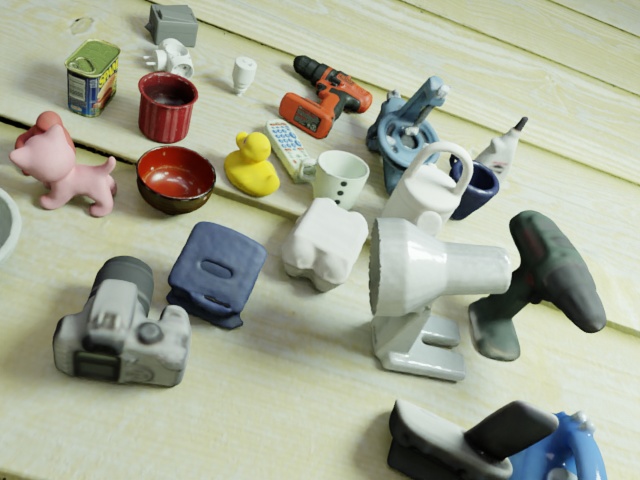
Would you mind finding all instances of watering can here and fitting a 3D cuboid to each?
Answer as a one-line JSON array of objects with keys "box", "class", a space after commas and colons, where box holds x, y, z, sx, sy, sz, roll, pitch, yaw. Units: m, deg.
[{"box": [0.171, -0.067, 0.899, 0.101, 0.194, 0.172, 4, 48, -20], "class": "watering can"}]

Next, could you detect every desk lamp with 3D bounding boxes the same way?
[{"box": [0.135, 0.073, 0.741, 0.203, 0.213, 0.118, 12, 46, -13], "class": "desk lamp"}]

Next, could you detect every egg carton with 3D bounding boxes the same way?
[{"box": [0.008, 0.003, 0.852, 0.107, 0.069, 0.150, 26, 45, 1], "class": "egg carton"}]

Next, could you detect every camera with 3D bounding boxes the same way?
[{"box": [-0.216, 0.083, 0.658, 0.143, 0.100, 0.136, 11, 46, -14], "class": "camera"}]

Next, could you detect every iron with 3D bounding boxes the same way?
[{"box": [0.283, 0.284, 0.664, 0.118, 0.141, 0.258, 24, 45, -1], "class": "iron"}]

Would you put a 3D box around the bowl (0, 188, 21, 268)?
[{"box": [-0.432, 0.004, 0.655, 0.168, 0.074, 0.167, 12, 46, -13], "class": "bowl"}]

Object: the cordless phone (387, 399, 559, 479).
[{"box": [0.167, 0.210, 0.649, 0.147, 0.185, 0.094, 24, 45, -1], "class": "cordless phone"}]

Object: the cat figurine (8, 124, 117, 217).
[{"box": [-0.335, -0.097, 0.759, 0.128, 0.117, 0.067, 6, 48, -19], "class": "cat figurine"}]

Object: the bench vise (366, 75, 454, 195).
[{"box": [0.146, -0.214, 1.004, 0.122, 0.219, 0.207, -8, 53, -29], "class": "bench vise"}]

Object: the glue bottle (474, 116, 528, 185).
[{"box": [0.338, -0.163, 1.074, 0.078, 0.173, 0.037, 2, 49, -22], "class": "glue bottle"}]

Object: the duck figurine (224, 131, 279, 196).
[{"box": [-0.102, -0.128, 0.912, 0.104, 0.086, 0.078, 44, 48, 18], "class": "duck figurine"}]

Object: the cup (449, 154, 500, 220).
[{"box": [0.252, -0.092, 1.028, 0.092, 0.095, 0.117, -8, 53, -29], "class": "cup"}]

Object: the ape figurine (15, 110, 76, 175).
[{"box": [-0.379, -0.140, 0.797, 0.078, 0.092, 0.076, 23, 45, -3], "class": "ape figurine"}]

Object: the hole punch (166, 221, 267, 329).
[{"box": [-0.131, 0.045, 0.737, 0.108, 0.091, 0.101, 23, 45, -3], "class": "hole punch"}]

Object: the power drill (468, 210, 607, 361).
[{"box": [0.298, 0.079, 0.811, 0.076, 0.208, 0.229, 11, 46, -14], "class": "power drill"}]
